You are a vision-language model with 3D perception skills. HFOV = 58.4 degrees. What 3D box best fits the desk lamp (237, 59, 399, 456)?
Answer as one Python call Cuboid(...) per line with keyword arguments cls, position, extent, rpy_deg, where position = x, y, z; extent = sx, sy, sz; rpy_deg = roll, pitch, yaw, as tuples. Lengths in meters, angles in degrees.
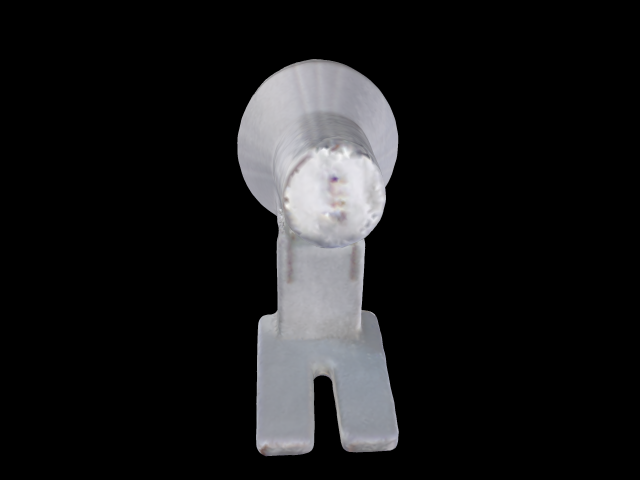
Cuboid(cls="desk lamp", position=(0.004, 0.001, 0.400), extent=(0.118, 0.214, 0.203), rpy_deg=(-3, 37, -4))
